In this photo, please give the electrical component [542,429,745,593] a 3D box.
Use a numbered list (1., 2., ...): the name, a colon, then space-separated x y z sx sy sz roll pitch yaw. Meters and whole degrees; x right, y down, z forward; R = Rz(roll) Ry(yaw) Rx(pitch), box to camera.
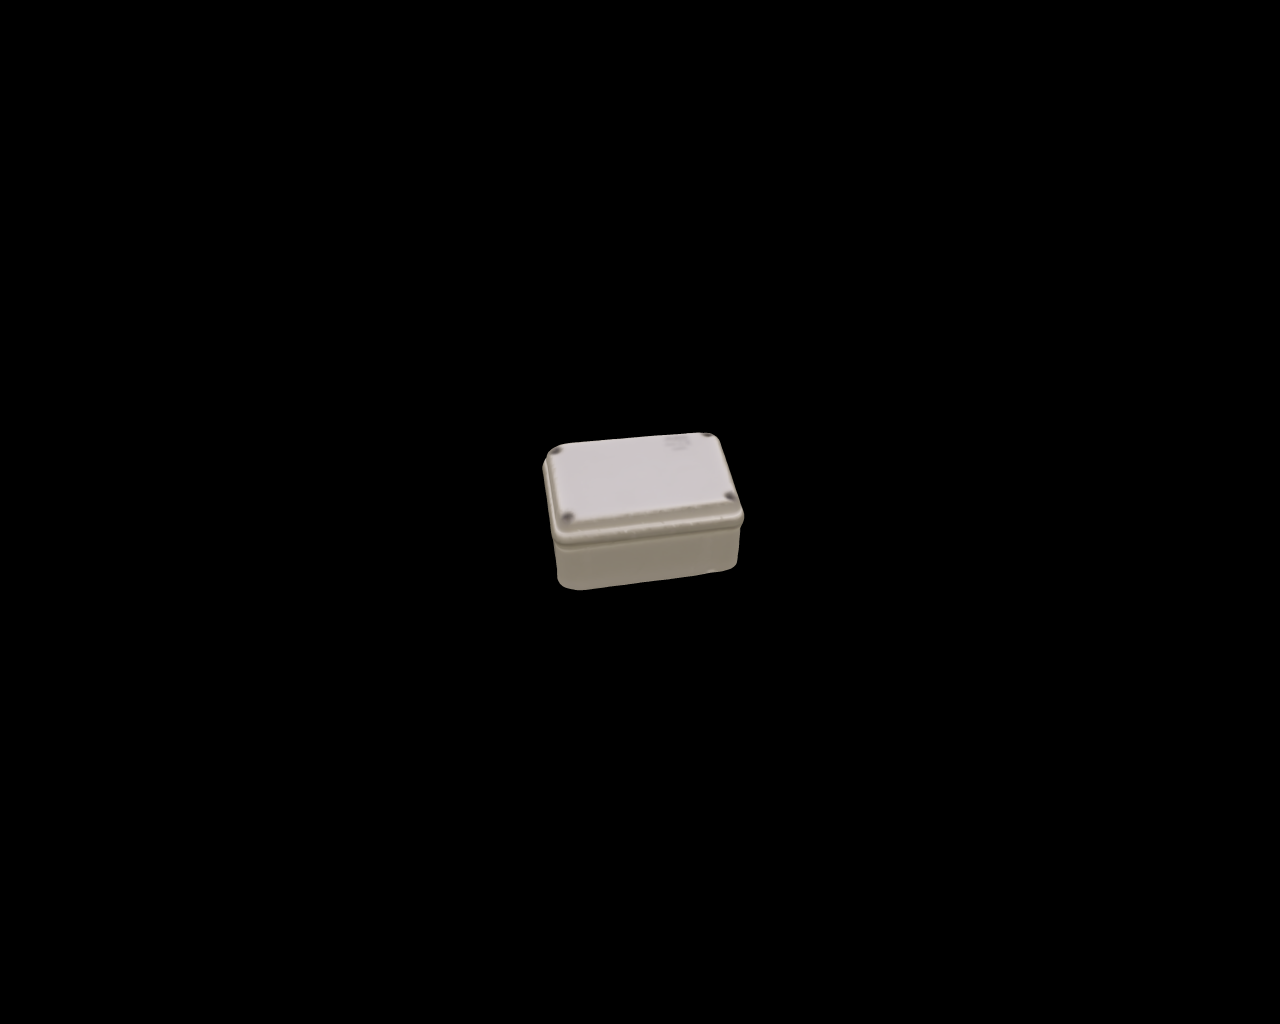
1. electrical component: 0.001 -0.003 0.650 0.113 0.057 0.078 -6 43 -7
